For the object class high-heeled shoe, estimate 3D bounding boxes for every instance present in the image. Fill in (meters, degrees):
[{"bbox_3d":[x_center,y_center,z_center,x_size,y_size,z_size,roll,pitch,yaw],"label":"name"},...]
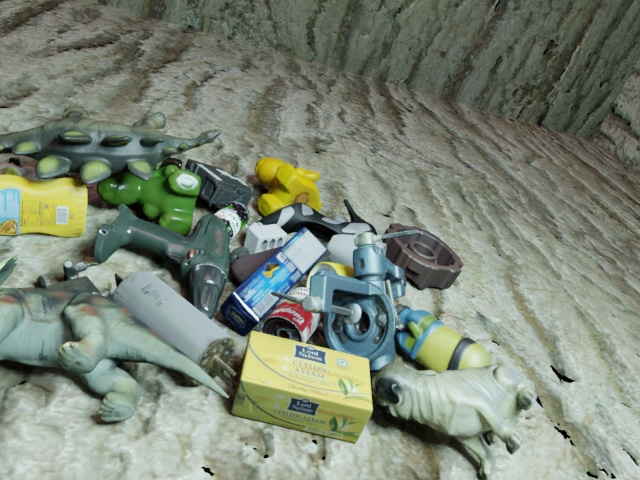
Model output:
[{"bbox_3d":[-0.002,-0.003,1.091,0.249,0.086,0.145,-15,72,-20],"label":"high-heeled shoe"}]

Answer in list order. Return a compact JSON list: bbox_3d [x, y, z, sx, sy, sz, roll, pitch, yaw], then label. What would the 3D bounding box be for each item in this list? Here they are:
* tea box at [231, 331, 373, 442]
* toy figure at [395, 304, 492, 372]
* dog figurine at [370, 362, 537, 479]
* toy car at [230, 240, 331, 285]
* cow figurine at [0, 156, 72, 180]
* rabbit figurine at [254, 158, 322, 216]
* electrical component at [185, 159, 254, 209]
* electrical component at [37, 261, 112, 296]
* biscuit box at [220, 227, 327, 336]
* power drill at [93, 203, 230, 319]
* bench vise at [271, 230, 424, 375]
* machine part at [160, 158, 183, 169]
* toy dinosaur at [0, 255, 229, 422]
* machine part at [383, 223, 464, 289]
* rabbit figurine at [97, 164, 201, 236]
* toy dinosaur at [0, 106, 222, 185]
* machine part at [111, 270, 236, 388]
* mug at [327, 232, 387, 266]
[{"bbox_3d":[-0.022,0.190,0.703,0.170,0.068,0.098,14,30,-8],"label":"tea box"},{"bbox_3d":[0.183,0.166,0.846,0.082,0.089,0.180,-15,45,-39],"label":"toy figure"},{"bbox_3d":[0.178,0.200,0.734,0.191,0.121,0.172,31,30,14],"label":"dog figurine"},{"bbox_3d":[-0.068,0.041,0.957,0.202,0.053,0.089,-16,47,-40],"label":"toy car"},{"bbox_3d":[-0.502,-0.102,0.935,0.167,0.068,0.098,22,23,0],"label":"cow figurine"},{"bbox_3d":[-0.073,-0.129,1.186,0.162,0.121,0.173,-1,33,-41],"label":"rabbit figurine"},{"bbox_3d":[-0.206,-0.107,1.110,0.115,0.058,0.134,39,14,31],"label":"electrical component"},{"bbox_3d":[-0.339,0.069,0.751,0.078,0.045,0.102,-8,38,-42],"label":"electrical component"},{"bbox_3d":[-0.070,0.061,0.848,0.059,0.063,0.203,45,46,1],"label":"biscuit box"},{"bbox_3d":[-0.244,0.023,0.855,0.207,0.085,0.232,12,35,-3],"label":"power drill"},{"bbox_3d":[0.052,0.081,0.779,0.129,0.223,0.240,-1,-12,36],"label":"bench vise"},{"bbox_3d":[-0.325,-0.133,1.131,0.084,0.039,0.139,5,32,-8],"label":"machine part"},{"bbox_3d":[-0.312,0.106,0.641,0.405,0.131,0.192,16,28,-17],"label":"toy dinosaur"},{"bbox_3d":[0.209,0.033,1.121,0.179,0.056,0.179,20,27,-11],"label":"machine part"},{"bbox_3d":[-0.315,-0.098,0.983,0.170,0.121,0.159,10,23,-21],"label":"rabbit figurine"},{"bbox_3d":[-0.391,-0.156,0.883,0.471,0.104,0.199,-9,23,-21],"label":"toy dinosaur"},{"bbox_3d":[-0.199,0.114,0.721,0.243,0.079,0.079,34,32,24],"label":"machine part"},{"bbox_3d":[0.070,0.022,1.035,0.107,0.080,0.109,17,52,11],"label":"mug"}]
